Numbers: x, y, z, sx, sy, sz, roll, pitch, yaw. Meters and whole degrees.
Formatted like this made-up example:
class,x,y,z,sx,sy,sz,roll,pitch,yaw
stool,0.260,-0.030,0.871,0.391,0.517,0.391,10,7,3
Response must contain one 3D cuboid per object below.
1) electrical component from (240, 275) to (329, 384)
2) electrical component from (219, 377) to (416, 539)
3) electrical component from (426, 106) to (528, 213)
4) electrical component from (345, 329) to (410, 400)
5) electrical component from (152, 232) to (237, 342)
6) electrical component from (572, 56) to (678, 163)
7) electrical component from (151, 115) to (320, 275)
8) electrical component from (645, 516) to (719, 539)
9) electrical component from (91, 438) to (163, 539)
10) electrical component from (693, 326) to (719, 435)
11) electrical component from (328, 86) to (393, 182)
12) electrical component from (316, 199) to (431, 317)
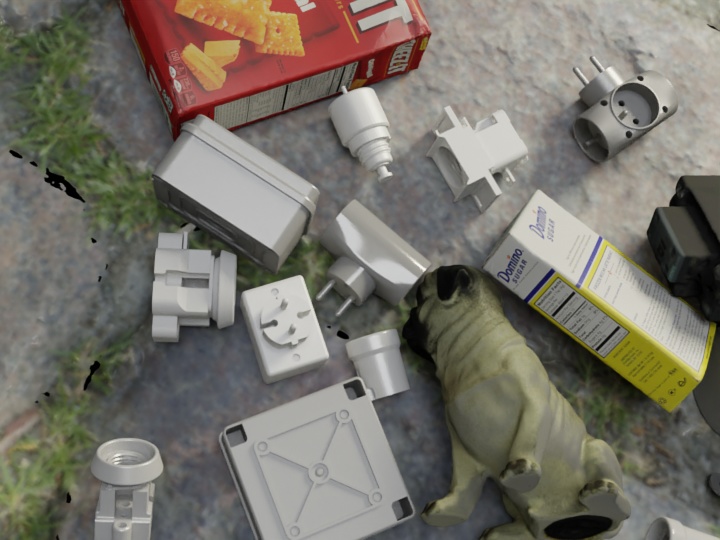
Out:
class,x,y,z,sx,sy,sz,roll,pitch,yaw
electrical component,-0.054,0.040,0.777,0.047,0.076,0.065,-16,78,-13
electrical component,-0.031,0.145,0.762,0.109,0.056,0.108,-20,79,-13
electrical component,0.094,-0.092,0.854,0.064,0.042,0.081,-27,81,-18
electrical component,0.014,0.071,0.799,0.040,0.040,0.046,-15,83,-12
electrical component,-0.120,0.013,0.785,0.057,0.058,0.078,2,74,-5
electrical component,0.207,-0.140,0.882,0.077,0.044,0.079,-34,82,-16
electrical component,-0.091,-0.055,0.797,0.113,0.078,0.057,33,75,1
electrical component,0.240,0.208,0.796,0.046,0.040,0.040,19,73,-10
electrical component,-0.160,0.149,0.736,0.048,0.066,0.055,4,108,-8
electrical component,0.321,0.084,0.830,0.108,0.060,0.108,2,75,-8
electrical component,0.005,-0.106,0.844,0.040,0.040,0.078,-21,79,-13
electrical component,0.000,0.000,0.813,0.077,0.044,0.079,40,73,3
